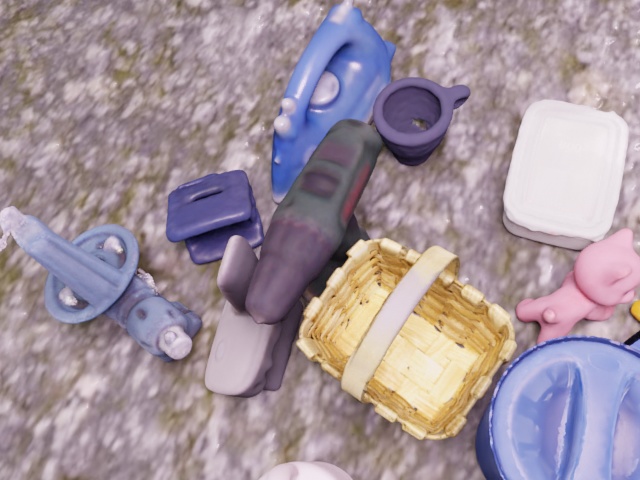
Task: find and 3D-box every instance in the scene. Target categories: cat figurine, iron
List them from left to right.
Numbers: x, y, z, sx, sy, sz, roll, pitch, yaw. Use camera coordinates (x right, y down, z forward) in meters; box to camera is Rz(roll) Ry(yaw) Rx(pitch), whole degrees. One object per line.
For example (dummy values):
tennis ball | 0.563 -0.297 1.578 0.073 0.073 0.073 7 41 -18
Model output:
iron | -0.004 -0.179 0.701 0.118 0.141 0.258 23 74 17
cat figurine | 0.270 0.050 0.580 0.128 0.118 0.067 -34 67 -5

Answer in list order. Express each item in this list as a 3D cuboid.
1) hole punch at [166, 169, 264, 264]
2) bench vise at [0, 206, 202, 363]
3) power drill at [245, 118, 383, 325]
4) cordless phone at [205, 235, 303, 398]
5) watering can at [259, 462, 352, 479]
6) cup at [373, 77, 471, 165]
hole punch | -0.132 -0.037 0.691 0.108 0.091 0.101 -18 67 1
bench vise | -0.220 0.039 0.604 0.207 0.220 0.121 16 72 15
power drill | 0.005 0.002 0.590 0.075 0.209 0.230 17 72 15
cordless phone | -0.086 0.080 0.586 0.094 0.185 0.147 7 70 12
watering can | -0.024 0.251 0.502 0.173 0.194 0.100 -32 67 -5
cup | 0.123 -0.139 0.690 0.118 0.095 0.091 -24 67 -1
